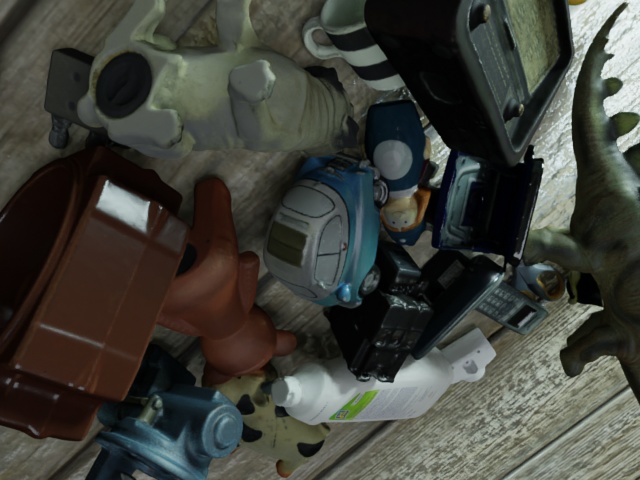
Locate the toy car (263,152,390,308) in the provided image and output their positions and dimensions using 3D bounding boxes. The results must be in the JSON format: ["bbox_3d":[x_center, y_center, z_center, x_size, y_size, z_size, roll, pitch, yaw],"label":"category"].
[{"bbox_3d":[-0.001,-0.002,0.513,0.103,0.109,0.161,-27,135,-51],"label":"toy car"}]

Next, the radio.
[{"bbox_3d":[0.129,-0.158,0.420,0.229,0.073,0.131,31,85,-55],"label":"radio"}]

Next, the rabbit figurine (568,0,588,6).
[{"bbox_3d":[0.196,-0.275,0.411,0.173,0.122,0.162,-25,151,-24],"label":"rabbit figurine"}]

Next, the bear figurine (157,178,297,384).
[{"bbox_3d":[-0.104,0.055,0.547,0.120,0.132,0.195,-25,144,0],"label":"bear figurine"}]

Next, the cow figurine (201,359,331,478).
[{"bbox_3d":[-0.064,0.207,0.659,0.127,0.086,0.194,-39,122,17],"label":"cow figurine"}]

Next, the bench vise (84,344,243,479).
[{"bbox_3d":[-0.193,0.220,0.528,0.224,0.240,0.128,5,141,30],"label":"bench vise"}]

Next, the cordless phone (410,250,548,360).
[{"bbox_3d":[0.194,0.098,0.672,0.184,0.089,0.146,28,110,-35],"label":"cordless phone"}]

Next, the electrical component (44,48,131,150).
[{"bbox_3d":[-0.178,-0.116,0.442,0.078,0.045,0.102,19,115,5],"label":"electrical component"}]

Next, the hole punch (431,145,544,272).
[{"bbox_3d":[0.174,-0.037,0.560,0.092,0.116,0.142,10,97,19],"label":"hole punch"}]

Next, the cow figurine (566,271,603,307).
[{"bbox_3d":[0.368,0.009,0.677,0.098,0.068,0.167,-2,119,-11],"label":"cow figurine"}]

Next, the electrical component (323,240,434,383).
[{"bbox_3d":[0.063,0.070,0.591,0.058,0.115,0.134,8,117,-27],"label":"electrical component"}]

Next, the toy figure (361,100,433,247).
[{"bbox_3d":[0.077,-0.059,0.536,0.058,0.064,0.154,-28,118,-39],"label":"toy figure"}]

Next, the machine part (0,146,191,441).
[{"bbox_3d":[-0.205,0.036,0.412,0.087,0.202,0.201,36,61,-41],"label":"machine part"}]

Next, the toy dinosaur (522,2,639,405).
[{"bbox_3d":[0.331,0.001,0.588,0.199,0.105,0.470,-17,101,32],"label":"toy dinosaur"}]

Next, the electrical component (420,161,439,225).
[{"bbox_3d":[0.114,-0.040,0.592,0.063,0.021,0.094,18,114,-27],"label":"electrical component"}]

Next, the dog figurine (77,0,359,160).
[{"bbox_3d":[-0.069,-0.102,0.437,0.172,0.121,0.190,-3,169,18],"label":"dog figurine"}]
